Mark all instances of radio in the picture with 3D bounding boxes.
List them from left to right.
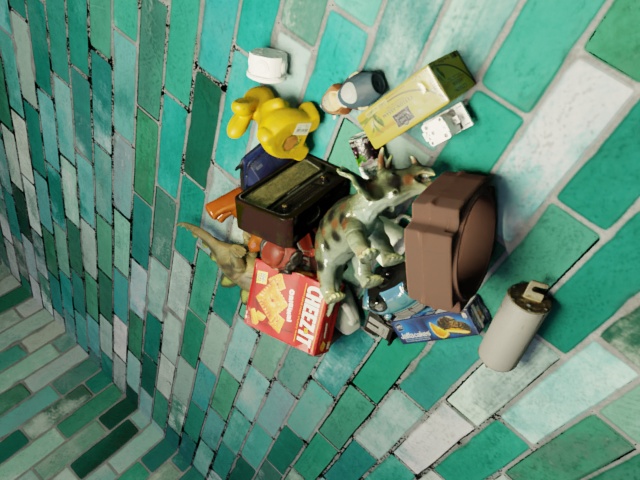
[{"bbox_3d":[-0.048,-0.083,1.070,0.131,0.229,0.073,25,135,25],"label":"radio"}]

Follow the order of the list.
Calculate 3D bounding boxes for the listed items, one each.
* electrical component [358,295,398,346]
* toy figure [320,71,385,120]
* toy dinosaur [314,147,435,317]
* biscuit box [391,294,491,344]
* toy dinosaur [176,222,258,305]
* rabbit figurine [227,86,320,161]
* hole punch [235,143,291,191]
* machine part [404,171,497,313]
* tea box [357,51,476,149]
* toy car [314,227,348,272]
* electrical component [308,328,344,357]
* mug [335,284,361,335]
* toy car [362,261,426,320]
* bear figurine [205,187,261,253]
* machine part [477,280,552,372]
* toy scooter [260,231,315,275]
[{"bbox_3d":[0.130,0.176,1.223,0.119,0.048,0.074,34,136,19],"label":"electrical component"},{"bbox_3d":[0.050,-0.264,0.983,0.155,0.057,0.064,-9,72,48],"label":"toy figure"},{"bbox_3d":[0.052,-0.007,1.015,0.404,0.131,0.192,-49,51,50],"label":"toy dinosaur"},{"bbox_3d":[0.242,0.164,1.099,0.203,0.059,0.062,-21,102,49],"label":"biscuit box"},{"bbox_3d":[-0.207,0.067,1.419,0.472,0.105,0.198,41,139,12],"label":"toy dinosaur"},{"bbox_3d":[-0.109,-0.244,1.086,0.173,0.162,0.121,57,146,29],"label":"rabbit figurine"},{"bbox_3d":[-0.108,-0.148,1.160,0.092,0.142,0.115,36,151,21],"label":"hole punch"},{"bbox_3d":[0.223,0.002,0.892,0.087,0.201,0.200,14,126,34],"label":"machine part"},{"bbox_3d":[0.154,-0.225,0.878,0.170,0.098,0.068,-28,96,51],"label":"tea box"},{"bbox_3d":[-0.002,-0.004,1.192,0.202,0.053,0.089,51,121,22],"label":"toy car"},{"bbox_3d":[-0.006,0.201,1.316,0.058,0.115,0.134,-10,112,44],"label":"electrical component"},{"bbox_3d":[0.058,0.169,1.257,0.110,0.081,0.107,18,140,61],"label":"mug"},{"bbox_3d":[0.173,0.104,1.102,0.162,0.109,0.102,-28,122,34],"label":"toy car"},{"bbox_3d":[-0.169,-0.028,1.303,0.196,0.132,0.120,60,180,1],"label":"bear figurine"},{"bbox_3d":[0.351,0.162,0.980,0.079,0.079,0.243,31,136,24],"label":"machine part"},{"bbox_3d":[-0.056,0.012,1.153,0.183,0.075,0.135,-54,53,28],"label":"toy scooter"}]
